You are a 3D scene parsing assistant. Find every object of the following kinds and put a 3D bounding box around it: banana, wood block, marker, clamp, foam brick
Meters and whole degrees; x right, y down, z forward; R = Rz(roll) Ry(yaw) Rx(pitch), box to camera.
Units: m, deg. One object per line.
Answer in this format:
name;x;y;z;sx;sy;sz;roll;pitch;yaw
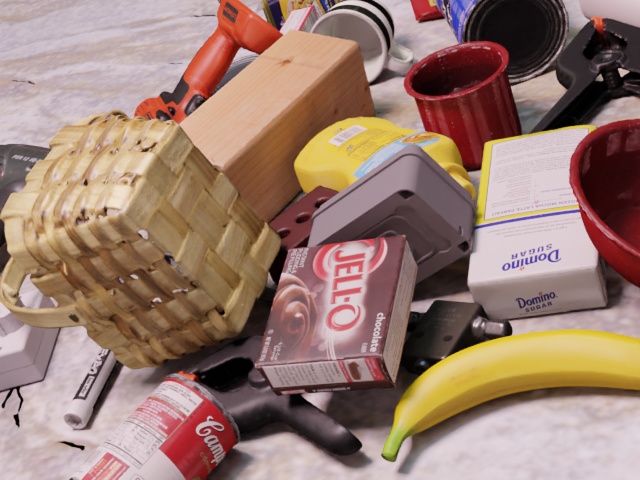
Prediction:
banana;0.131;0.091;0.686;0.198;0.037;0.069;-18;52;10
wood block;-0.048;-0.103;1.006;0.091;0.090;0.205;18;50;35
marker;-0.175;0.102;0.867;0.020;0.020;0.121;-7;36;23
clamp;-0.029;0.108;0.753;0.172;0.039;0.120;-17;34;25
foam brick;-0.006;0.001;0.878;0.078;0.051;0.053;-39;36;-22
clamp;0.247;-0.140;0.938;0.165;0.036;0.210;-17;31;11

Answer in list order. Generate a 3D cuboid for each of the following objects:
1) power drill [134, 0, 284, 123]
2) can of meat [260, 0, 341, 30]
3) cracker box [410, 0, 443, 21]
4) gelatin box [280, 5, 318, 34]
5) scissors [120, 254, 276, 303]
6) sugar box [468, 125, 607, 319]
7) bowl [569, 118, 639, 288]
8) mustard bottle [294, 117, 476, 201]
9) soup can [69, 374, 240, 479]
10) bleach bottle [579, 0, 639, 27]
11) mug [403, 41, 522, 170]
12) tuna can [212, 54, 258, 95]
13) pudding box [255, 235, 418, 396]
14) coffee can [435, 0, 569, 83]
power drill;-0.116;-0.153;1.095;0.188;0.057;0.185;-51;34;8
can of meat;-0.016;-0.255;1.204;0.084;0.102;0.057;-16;33;7
cracker box;0.155;-0.351;1.132;0.164;0.213;0.072;-4;37;27
gelatin box;-0.018;-0.200;1.151;0.030;0.073;0.089;-8;36;23
scissors;-0.093;0.020;0.937;0.202;0.016;0.096;1;40;32
sugar box;0.167;-0.016;0.805;0.093;0.048;0.176;-9;39;22
bowl;0.239;-0.011;0.712;0.162;0.055;0.162;5;43;-5
mustard bottle;0.064;-0.057;0.896;0.096;0.058;0.192;-31;27;-22
soup can;-0.112;0.149;0.717;0.069;0.068;0.102;12;47;42
bleach bottle;0.352;-0.214;0.959;0.102;0.068;0.251;-34;37;-16
mug;0.132;-0.123;0.943;0.093;0.081;0.117;-5;37;26
tuna can;-0.083;-0.171;1.186;0.086;0.033;0.086;-16;34;11
pudding box;0.014;0.050;0.726;0.090;0.039;0.113;-8;44;23
coffee can;0.175;-0.230;1.050;0.103;0.103;0.140;-19;33;6
